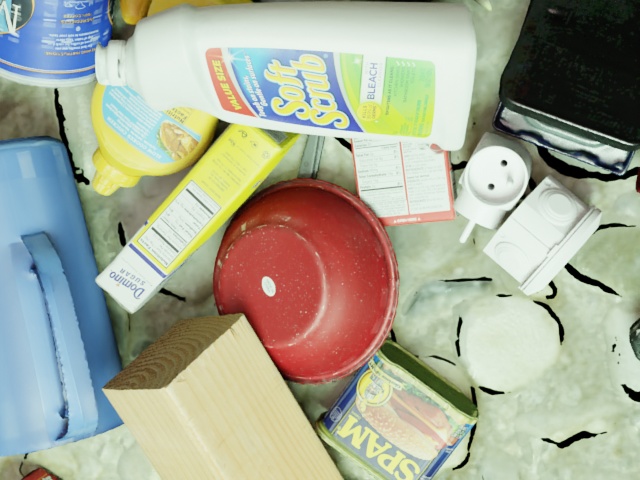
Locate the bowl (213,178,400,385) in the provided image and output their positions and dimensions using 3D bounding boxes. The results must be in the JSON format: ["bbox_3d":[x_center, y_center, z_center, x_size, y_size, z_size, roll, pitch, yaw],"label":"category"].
[{"bbox_3d":[-0.024,0.033,0.809,0.162,0.055,0.162,1,93,27],"label":"bowl"}]

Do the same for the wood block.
[{"bbox_3d":[-0.060,0.166,0.808,0.090,0.090,0.206,-9,116,49],"label":"wood block"}]

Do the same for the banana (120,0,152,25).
[{"bbox_3d":[-0.112,-0.259,0.802,0.037,0.069,0.198,21,103,-10],"label":"banana"}]

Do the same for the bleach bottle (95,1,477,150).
[{"bbox_3d":[-0.025,-0.113,0.730,0.251,0.068,0.102,0,134,-1],"label":"bleach bottle"}]

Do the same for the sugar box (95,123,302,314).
[{"bbox_3d":[-0.091,-0.027,0.822,0.048,0.093,0.176,41,107,-1],"label":"sugar box"}]

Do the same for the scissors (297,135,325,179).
[{"bbox_3d":[-0.006,0.001,0.845,0.096,0.016,0.202,32,107,9],"label":"scissors"}]

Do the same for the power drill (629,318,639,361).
[{"bbox_3d":[0.330,0.072,0.723,0.184,0.057,0.188,36,131,4],"label":"power drill"}]

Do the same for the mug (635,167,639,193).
[{"bbox_3d":[0.271,-0.048,0.736,0.081,0.093,0.117,26,124,4],"label":"mug"}]

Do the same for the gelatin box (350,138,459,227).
[{"bbox_3d":[0.064,-0.057,0.812,0.073,0.030,0.089,-6,97,16],"label":"gelatin box"}]

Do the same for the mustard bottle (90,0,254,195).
[{"bbox_3d":[-0.117,-0.106,0.803,0.096,0.058,0.192,37,115,-8],"label":"mustard bottle"}]

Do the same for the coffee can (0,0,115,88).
[{"bbox_3d":[-0.201,-0.199,0.795,0.103,0.102,0.140,21,124,10],"label":"coffee can"}]

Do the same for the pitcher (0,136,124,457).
[{"bbox_3d":[-0.230,0.043,0.847,0.149,0.144,0.243,-10,94,18],"label":"pitcher"}]

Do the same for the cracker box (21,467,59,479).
[{"bbox_3d":[-0.206,0.326,0.923,0.214,0.072,0.164,32,104,8],"label":"cracker box"}]

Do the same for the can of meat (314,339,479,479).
[{"bbox_3d":[0.062,0.139,0.832,0.102,0.057,0.084,36,103,6],"label":"can of meat"}]
